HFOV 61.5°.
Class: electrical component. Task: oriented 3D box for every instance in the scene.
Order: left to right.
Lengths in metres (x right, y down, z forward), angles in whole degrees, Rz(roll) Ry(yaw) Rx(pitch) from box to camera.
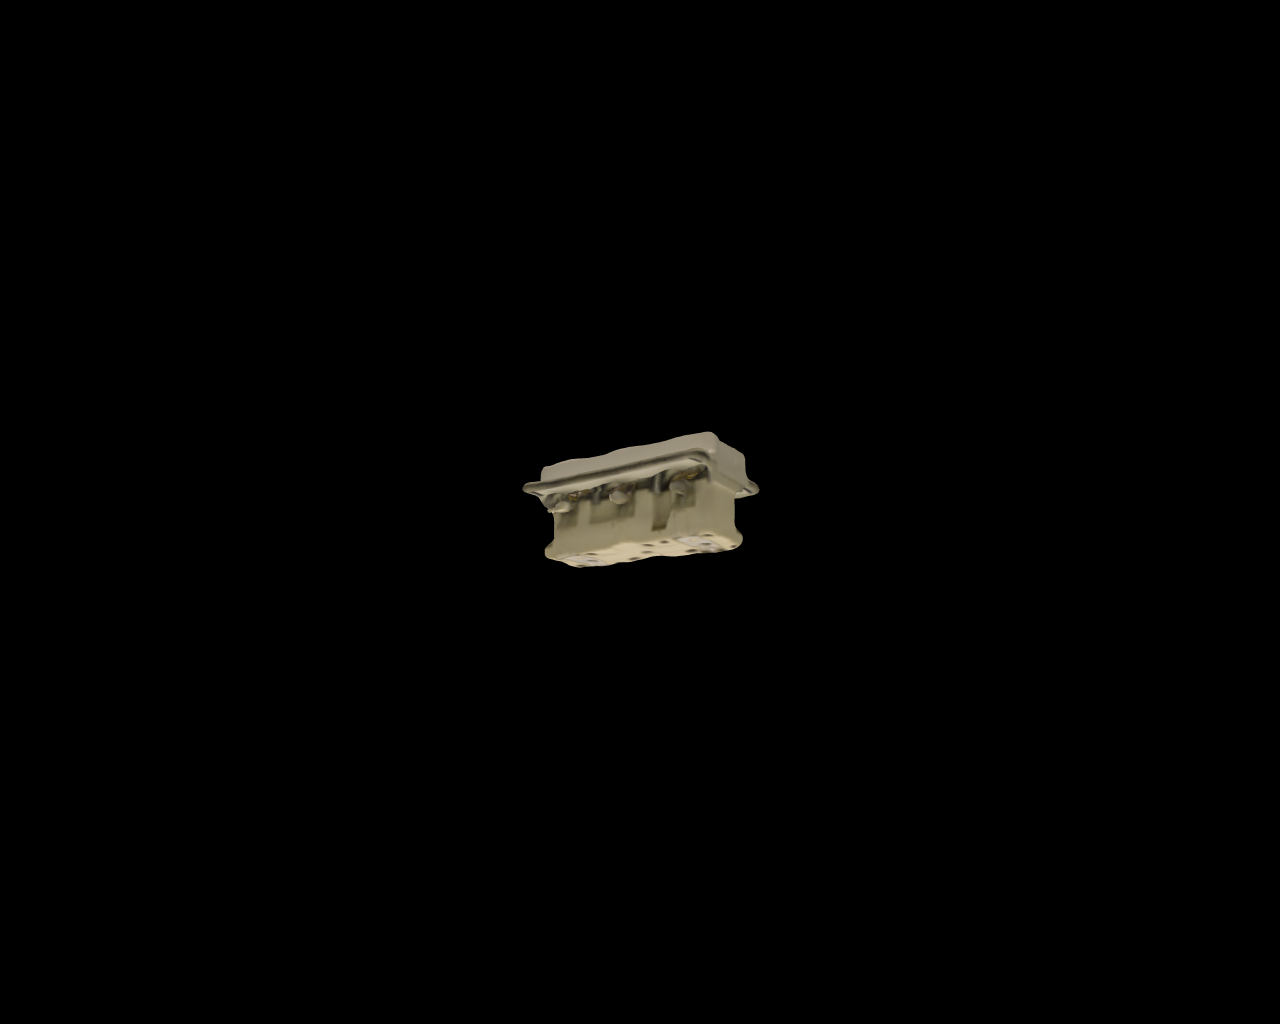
[{"bbox_3d":[0.001,-0.003,0.650,0.121,0.063,0.078,-9,-19,29],"label":"electrical component"}]
